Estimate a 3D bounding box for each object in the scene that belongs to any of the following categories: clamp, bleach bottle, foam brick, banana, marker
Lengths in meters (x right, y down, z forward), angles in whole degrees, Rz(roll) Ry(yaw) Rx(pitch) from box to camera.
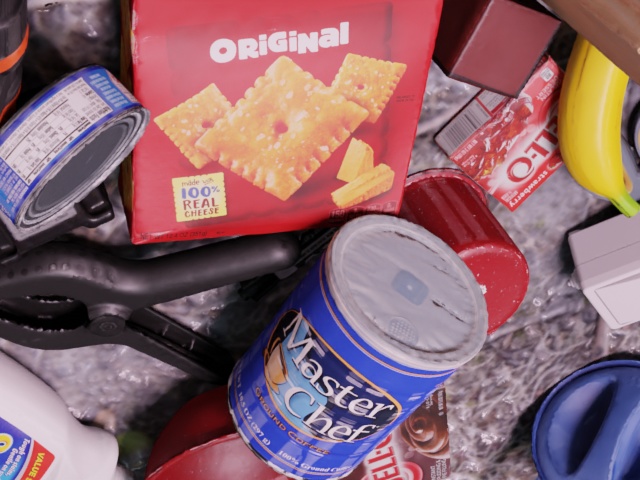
[{"bbox_3d":[-0.121,0.033,0.649,0.209,0.036,0.165,11,140,-23],"label":"clamp"},{"bbox_3d":[-0.211,0.113,0.678,0.103,0.068,0.250,-42,131,13],"label":"bleach bottle"},{"bbox_3d":[0.088,-0.124,0.604,0.052,0.078,0.051,12,119,-30],"label":"foam brick"},{"bbox_3d":[0.184,-0.113,0.651,0.069,0.037,0.198,2,107,-33],"label":"banana"},{"bbox_3d":[-0.005,0.001,0.700,0.121,0.020,0.020,-38,129,9],"label":"marker"}]

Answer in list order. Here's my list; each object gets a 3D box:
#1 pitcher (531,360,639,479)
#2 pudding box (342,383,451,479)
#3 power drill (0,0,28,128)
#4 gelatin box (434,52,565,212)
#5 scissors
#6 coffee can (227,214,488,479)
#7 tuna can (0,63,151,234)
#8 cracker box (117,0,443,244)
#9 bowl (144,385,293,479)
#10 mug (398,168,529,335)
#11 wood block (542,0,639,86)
[{"bbox_3d":[0.268,0.223,0.904,0.149,0.145,0.242,-6,141,29],"label":"pitcher"},{"bbox_3d":[0.051,0.149,0.819,0.090,0.039,0.113,-16,129,-9],"label":"pudding box"},{"bbox_3d":[-0.219,-0.101,0.455,0.187,0.057,0.185,15,147,-9],"label":"power drill"},{"bbox_3d":[0.131,-0.071,0.690,0.089,0.030,0.073,-45,128,14],"label":"gelatin box"},{"bbox_3d":[0.251,-0.034,0.772,0.096,0.016,0.201,-42,128,16],"label":"scissors"},{"bbox_3d":[0.019,0.067,0.635,0.102,0.103,0.140,10,138,-27],"label":"coffee can"},{"bbox_3d":[-0.124,-0.044,0.516,0.034,0.086,0.086,46,104,1],"label":"tuna can"},{"bbox_3d":[-0.024,-0.104,0.575,0.164,0.072,0.214,-4,128,-17],"label":"cracker box"},{"bbox_3d":[-0.054,0.144,0.748,0.162,0.055,0.162,-13,147,-9],"label":"bowl"},{"bbox_3d":[0.090,0.021,0.710,0.093,0.081,0.117,-29,130,2],"label":"mug"},{"bbox_3d":[0.156,-0.145,0.529,0.090,0.206,0.090,-44,128,14],"label":"wood block"}]
